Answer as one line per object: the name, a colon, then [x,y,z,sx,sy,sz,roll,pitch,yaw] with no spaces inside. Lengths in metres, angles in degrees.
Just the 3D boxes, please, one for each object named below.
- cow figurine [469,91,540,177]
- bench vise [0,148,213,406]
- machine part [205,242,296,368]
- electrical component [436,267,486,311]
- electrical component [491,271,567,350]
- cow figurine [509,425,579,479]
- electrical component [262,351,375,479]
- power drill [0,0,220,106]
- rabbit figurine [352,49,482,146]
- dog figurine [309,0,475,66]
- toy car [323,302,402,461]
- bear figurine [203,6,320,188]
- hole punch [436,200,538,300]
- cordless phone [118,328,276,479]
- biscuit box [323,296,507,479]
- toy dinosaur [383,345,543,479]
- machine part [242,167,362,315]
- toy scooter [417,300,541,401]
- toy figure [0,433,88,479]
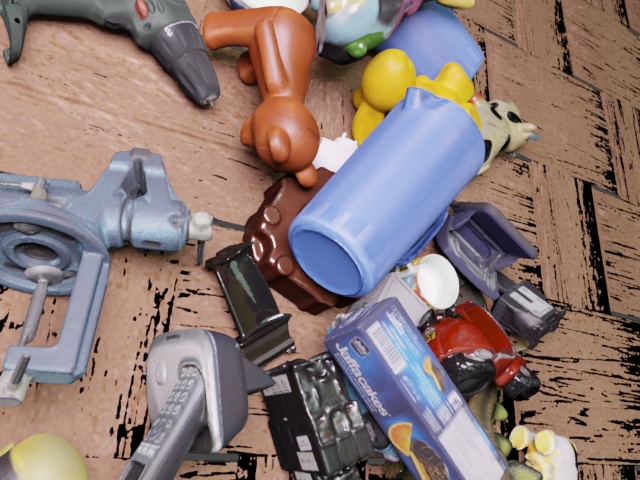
cow figurine: [0.264,-0.163,0.845,0.127,0.085,0.195,47,54,-2]
bench vise: [-0.207,0.025,0.466,0.223,0.128,0.241,12,50,-19]
machine part: [-0.078,0.072,0.583,0.084,0.039,0.138,-22,95,-29]
electrical component: [0.202,0.087,0.757,0.063,0.021,0.094,-32,91,-34]
electrical component: [0.285,0.095,0.783,0.075,0.047,0.119,-26,49,-37]
cow figurine: [0.300,0.338,0.704,0.098,0.068,0.167,25,63,-28]
electrical component: [-0.007,0.186,0.543,0.058,0.115,0.134,-14,81,-29]
power drill: [-0.234,-0.239,0.580,0.207,0.086,0.232,-19,82,-30]
rabbit figurine: [0.113,-0.191,0.722,0.173,0.162,0.122,24,62,-46]
dog figurine: [0.101,-0.301,0.652,0.219,0.108,0.191,-4,60,-6]
toy car: [0.047,0.158,0.590,0.109,0.103,0.161,-19,80,-48]
bear figurine: [-0.060,-0.159,0.614,0.120,0.132,0.195,26,64,-63]
hole punch: [0.218,0.012,0.750,0.142,0.116,0.092,40,89,-10]
cordless phone: [-0.136,0.169,0.453,0.088,0.147,0.184,45,55,-20]
biscuit box: [0.090,0.154,0.509,0.059,0.063,0.202,-34,91,-42]
toy dinosaur: [0.173,0.301,0.624,0.198,0.105,0.471,37,57,-22]
machine part: [-0.001,-0.002,0.648,0.179,0.056,0.179,11,68,-29]
toy scooter: [0.176,0.122,0.639,0.183,0.075,0.135,18,34,-38]
toy figure: [-0.260,0.223,0.396,0.180,0.089,0.082,-33,98,-37]
